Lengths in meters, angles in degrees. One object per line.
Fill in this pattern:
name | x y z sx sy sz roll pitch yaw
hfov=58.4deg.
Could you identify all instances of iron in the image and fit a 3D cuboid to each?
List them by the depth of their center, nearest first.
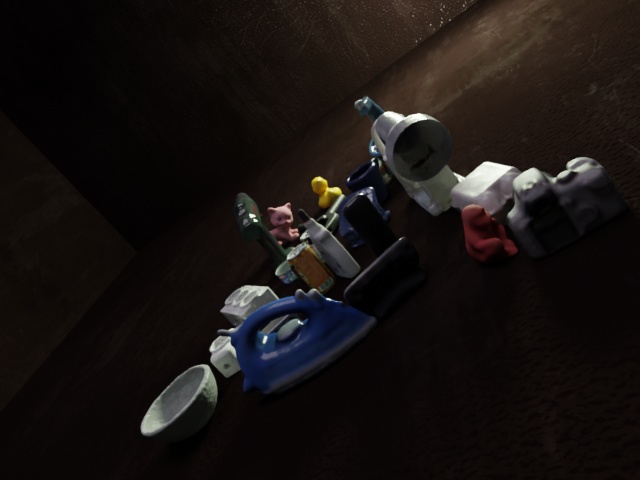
iron | -0.046 0.151 0.969 0.258 0.142 0.118 -33 18 19

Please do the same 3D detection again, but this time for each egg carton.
egg carton | 0.289 -0.077 0.971 0.107 0.069 0.150 -40 17 -1

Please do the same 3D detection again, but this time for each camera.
camera | 0.327 -0.066 0.811 0.143 0.101 0.137 -33 18 19

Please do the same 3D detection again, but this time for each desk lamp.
desk lamp | 0.194 -0.155 1.118 0.118 0.214 0.203 -38 17 3

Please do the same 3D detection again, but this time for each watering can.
watering can | 0.189 -0.198 1.270 0.101 0.194 0.173 -35 18 14

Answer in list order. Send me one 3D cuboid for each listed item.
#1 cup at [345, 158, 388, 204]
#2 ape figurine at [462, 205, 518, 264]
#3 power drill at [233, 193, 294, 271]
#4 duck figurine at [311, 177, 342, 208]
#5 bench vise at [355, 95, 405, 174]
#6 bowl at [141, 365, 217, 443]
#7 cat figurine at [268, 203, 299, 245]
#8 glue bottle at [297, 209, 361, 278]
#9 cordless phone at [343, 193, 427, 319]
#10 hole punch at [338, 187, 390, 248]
cup | 0.130 -0.140 1.415 0.091 0.095 0.118 -18 27 49
ape figurine | 0.246 -0.013 0.862 0.076 0.092 0.078 -20 26 47
power drill | -0.152 -0.020 1.505 0.075 0.209 0.229 -38 17 5
duck figurine | 0.012 -0.147 1.693 0.077 0.086 0.104 -42 17 -8
bench vise | 0.167 -0.292 1.507 0.121 0.220 0.207 -34 18 18
bowl | -0.251 0.321 1.081 0.167 0.075 0.167 -35 18 13
cat figurine | -0.121 -0.042 1.650 0.127 0.118 0.067 -37 18 9
glue bottle | 0.011 0.004 1.168 0.037 0.173 0.078 -45 18 -16
cordless phone | 0.076 0.025 0.958 0.148 0.185 0.094 -43 18 -10
hole punch | 0.093 -0.051 1.276 0.108 0.091 0.101 -29 20 30
